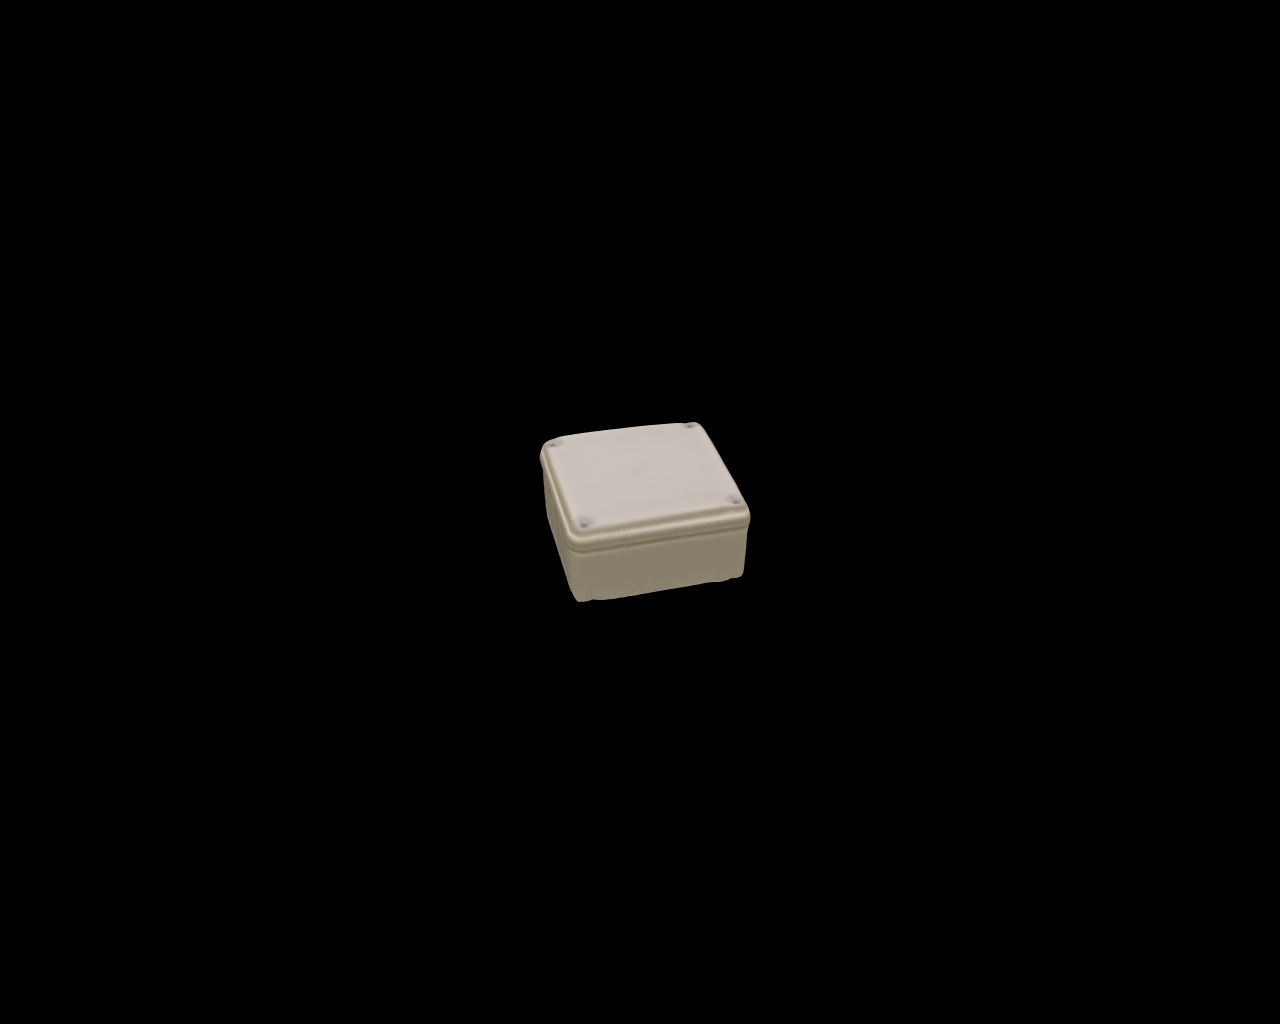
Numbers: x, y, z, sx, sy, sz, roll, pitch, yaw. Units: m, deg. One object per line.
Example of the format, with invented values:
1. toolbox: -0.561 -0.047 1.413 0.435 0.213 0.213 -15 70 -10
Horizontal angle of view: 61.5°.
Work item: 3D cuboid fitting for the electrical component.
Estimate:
1. electrical component: 0.001 -0.003 0.650 0.109 0.056 0.109 -8 36 -11
